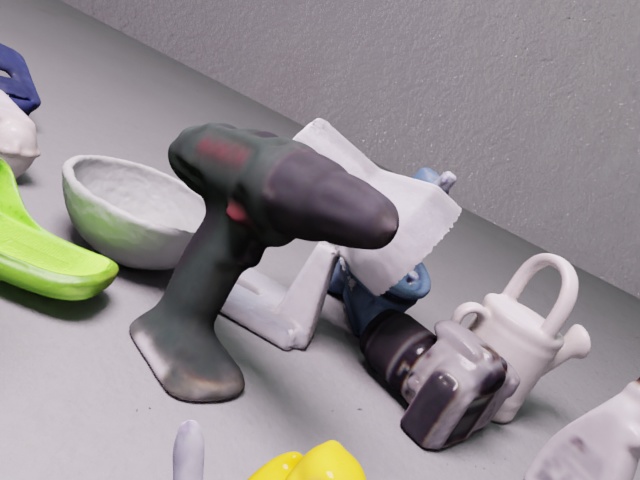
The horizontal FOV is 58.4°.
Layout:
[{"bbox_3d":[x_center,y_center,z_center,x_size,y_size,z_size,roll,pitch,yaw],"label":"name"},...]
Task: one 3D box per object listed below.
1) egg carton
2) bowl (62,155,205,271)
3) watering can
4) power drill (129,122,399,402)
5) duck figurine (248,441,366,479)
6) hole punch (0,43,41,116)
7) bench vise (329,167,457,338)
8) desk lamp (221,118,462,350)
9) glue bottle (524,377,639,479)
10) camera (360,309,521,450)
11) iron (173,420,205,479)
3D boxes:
[{"bbox_3d":[-0.373,-0.123,0.607,0.150,0.069,0.108,38,18,32],"label":"egg carton"},{"bbox_3d":[-0.183,-0.017,0.581,0.167,0.074,0.167,26,16,-7],"label":"bowl"},{"bbox_3d":[0.234,0.105,0.667,0.173,0.194,0.100,14,21,-40],"label":"watering can"},{"bbox_3d":[-0.062,0.013,0.439,0.076,0.208,0.228,10,24,-48],"label":"power drill"},{"bbox_3d":[-0.006,0.151,0.321,0.078,0.086,0.104,22,17,-19],"label":"duck figurine"},{"bbox_3d":[-0.423,-0.203,0.739,0.100,0.091,0.109,36,17,27],"label":"hole punch"},{"bbox_3d":[0.070,-0.009,0.706,0.122,0.219,0.206,12,22,-44],"label":"bench vise"},{"bbox_3d":[0.005,0.002,0.576,0.203,0.213,0.118,29,16,3],"label":"desk lamp"},{"bbox_3d":[0.257,0.179,0.512,0.037,0.173,0.078,17,18,-32],"label":"glue bottle"},{"bbox_3d":[0.120,0.124,0.589,0.136,0.101,0.144,39,19,35],"label":"camera"},{"bbox_3d":[-0.021,0.173,0.124,0.119,0.141,0.257,15,20,-39],"label":"iron"}]
